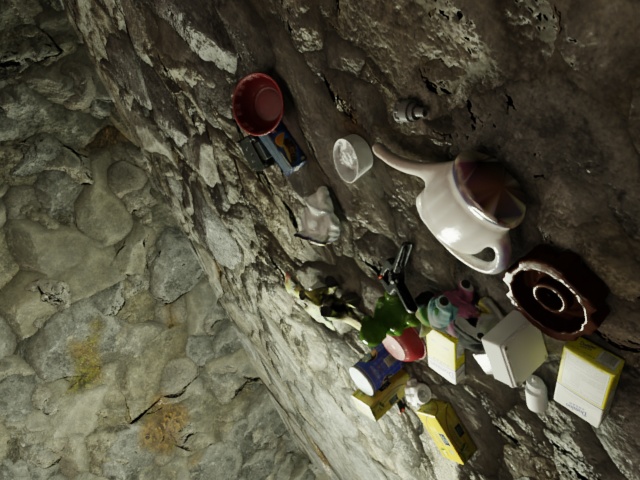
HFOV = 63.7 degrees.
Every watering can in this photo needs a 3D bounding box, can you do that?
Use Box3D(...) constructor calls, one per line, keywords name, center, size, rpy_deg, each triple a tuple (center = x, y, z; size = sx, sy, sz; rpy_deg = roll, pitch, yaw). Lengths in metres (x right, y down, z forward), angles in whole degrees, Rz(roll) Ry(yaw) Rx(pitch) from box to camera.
Box3D(name="watering can", center=(0.235, -0.089, 0.947), size=(0.350, 0.105, 0.220), rpy_deg=(52, 154, 9))

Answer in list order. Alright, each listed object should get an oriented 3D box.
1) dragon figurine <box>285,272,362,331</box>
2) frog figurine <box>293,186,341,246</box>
Box3D(name="dragon figurine", center=(0.041, 0.235, 1.684), size=(0.412, 0.124, 0.238), rpy_deg=(38, 159, 8))
Box3D(name="frog figurine", center=(0.004, -0.072, 1.432), size=(0.138, 0.122, 0.158), rpy_deg=(27, 107, 59))
